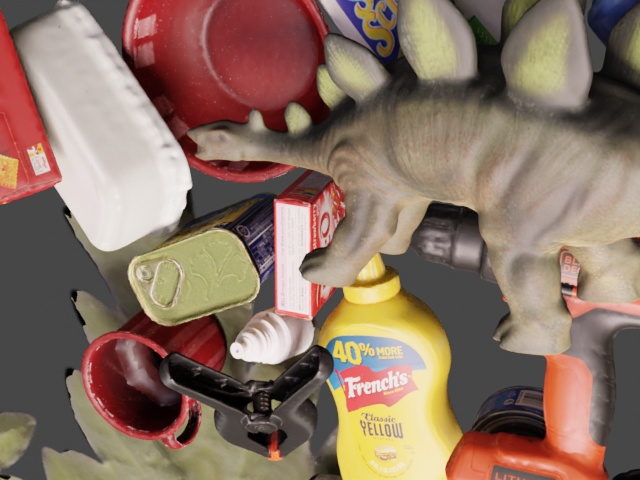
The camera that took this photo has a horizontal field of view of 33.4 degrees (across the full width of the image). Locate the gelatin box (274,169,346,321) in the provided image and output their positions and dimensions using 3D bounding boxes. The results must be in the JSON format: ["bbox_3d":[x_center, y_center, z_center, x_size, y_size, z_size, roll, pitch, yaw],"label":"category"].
[{"bbox_3d":[-0.005,0.001,0.746,0.030,0.073,0.089,8,115,20],"label":"gelatin box"}]

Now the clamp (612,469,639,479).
[{"bbox_3d":[0.308,0.117,0.672,0.210,0.036,0.165,13,110,9],"label":"clamp"}]

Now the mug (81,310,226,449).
[{"bbox_3d":[-0.121,0.107,0.839,0.093,0.081,0.117,-13,106,27],"label":"mug"}]

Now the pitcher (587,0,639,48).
[{"bbox_3d":[0.257,-0.066,0.579,0.149,0.145,0.243,-43,87,16],"label":"pitcher"}]

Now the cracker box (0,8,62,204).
[{"bbox_3d":[-0.268,-0.112,0.753,0.214,0.072,0.164,12,123,60],"label":"cracker box"}]

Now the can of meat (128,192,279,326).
[{"bbox_3d":[-0.074,0.012,0.775,0.102,0.083,0.057,-19,104,29],"label":"can of meat"}]

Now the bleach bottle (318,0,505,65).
[{"bbox_3d":[0.034,-0.166,0.664,0.251,0.068,0.103,45,123,3],"label":"bleach bottle"}]

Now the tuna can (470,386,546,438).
[{"bbox_3d":[0.149,0.150,0.767,0.086,0.033,0.086,10,116,20],"label":"tuna can"}]

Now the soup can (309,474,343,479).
[{"bbox_3d":[0.041,0.219,0.825,0.102,0.068,0.068,1,112,24],"label":"soup can"}]

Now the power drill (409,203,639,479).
[{"bbox_3d":[0.134,0.075,0.700,0.184,0.057,0.188,12,101,15],"label":"power drill"}]

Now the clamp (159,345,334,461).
[{"bbox_3d":[-0.035,0.120,0.788,0.120,0.039,0.171,-3,152,15],"label":"clamp"}]

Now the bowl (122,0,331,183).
[{"bbox_3d":[-0.052,-0.123,0.721,0.162,0.055,0.162,11,117,21],"label":"bowl"}]

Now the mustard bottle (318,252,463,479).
[{"bbox_3d":[0.048,0.095,0.773,0.096,0.058,0.191,0,112,29],"label":"mustard bottle"}]
